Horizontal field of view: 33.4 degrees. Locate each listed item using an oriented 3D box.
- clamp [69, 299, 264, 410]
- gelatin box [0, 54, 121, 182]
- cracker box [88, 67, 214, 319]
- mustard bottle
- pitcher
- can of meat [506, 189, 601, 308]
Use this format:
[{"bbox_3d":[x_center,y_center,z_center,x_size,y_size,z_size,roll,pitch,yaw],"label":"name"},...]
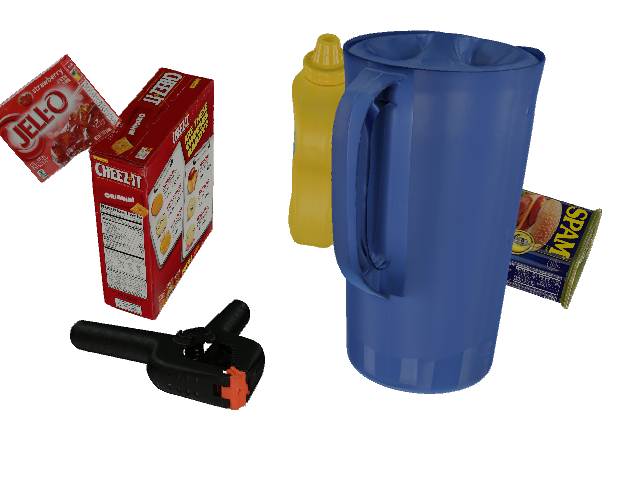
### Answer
[{"bbox_3d":[-0.097,0.090,0.886,0.164,0.036,0.210,-10,16,-31],"label":"clamp"},{"bbox_3d":[-0.228,-0.103,0.912,0.089,0.073,0.030,-32,20,17],"label":"gelatin box"},{"bbox_3d":[-0.175,-0.049,1.135,0.072,0.214,0.164,15,43,12],"label":"cracker box"},{"bbox_3d":[0.003,-0.093,0.934,0.058,0.192,0.096,11,42,10],"label":"mustard bottle"},{"bbox_3d":[0.070,-0.018,0.739,0.149,0.243,0.145,-1,21,-8],"label":"pitcher"},{"bbox_3d":[0.201,0.003,0.976,0.084,0.057,0.102,19,47,17],"label":"can of meat"}]
